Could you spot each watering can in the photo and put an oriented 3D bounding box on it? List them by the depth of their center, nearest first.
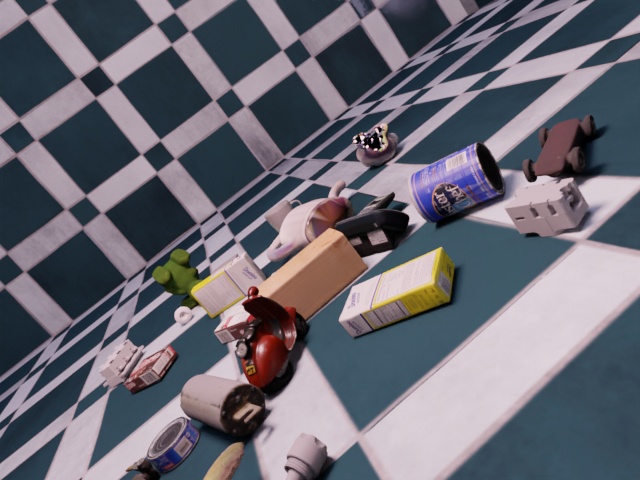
[{"bbox_3d":[0.004,-0.066,1.320,0.353,0.103,0.223,-46,20,-29],"label":"watering can"}]

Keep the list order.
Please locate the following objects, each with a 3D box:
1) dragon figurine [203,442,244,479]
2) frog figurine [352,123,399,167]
[{"bbox_3d":[-0.102,0.365,0.445,0.242,0.120,0.419,-4,35,32],"label":"dragon figurine"},{"bbox_3d":[0.181,-0.280,1.597,0.137,0.124,0.158,-45,-21,3],"label":"frog figurine"}]
